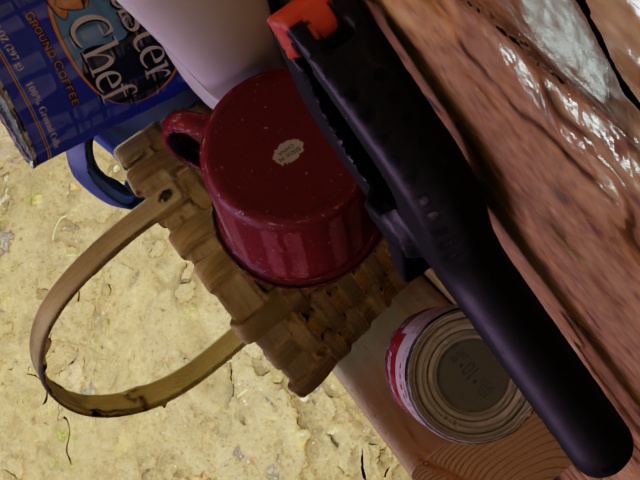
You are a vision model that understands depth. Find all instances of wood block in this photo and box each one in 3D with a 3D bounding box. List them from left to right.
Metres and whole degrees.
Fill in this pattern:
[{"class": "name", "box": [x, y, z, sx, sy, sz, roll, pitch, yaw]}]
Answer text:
[{"class": "wood block", "box": [0.063, 0.089, 0.719, 0.090, 0.090, 0.206, 56, 176, -38]}]

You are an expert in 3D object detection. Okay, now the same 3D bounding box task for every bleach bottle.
[{"class": "bleach bottle", "box": [-0.063, -0.120, 0.519, 0.102, 0.068, 0.251, 53, 179, 10]}]

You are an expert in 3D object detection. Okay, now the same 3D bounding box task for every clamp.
[{"class": "clamp", "box": [0.045, -0.005, 0.401, 0.165, 0.036, 0.210, 49, 174, 44]}]

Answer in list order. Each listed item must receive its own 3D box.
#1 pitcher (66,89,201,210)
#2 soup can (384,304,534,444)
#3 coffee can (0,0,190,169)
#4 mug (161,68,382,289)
[{"class": "pitcher", "box": [-0.171, -0.133, 0.890, 0.149, 0.145, 0.242, 61, -174, 16]}, {"class": "soup can", "box": [0.072, 0.068, 0.555, 0.068, 0.068, 0.102, 53, 176, 2]}, {"class": "coffee can", "box": [-0.136, -0.120, 0.648, 0.103, 0.140, 0.103, 53, 163, 24]}, {"class": "mug", "box": [-0.024, -0.035, 0.521, 0.117, 0.093, 0.081, 24, 165, 11]}]
